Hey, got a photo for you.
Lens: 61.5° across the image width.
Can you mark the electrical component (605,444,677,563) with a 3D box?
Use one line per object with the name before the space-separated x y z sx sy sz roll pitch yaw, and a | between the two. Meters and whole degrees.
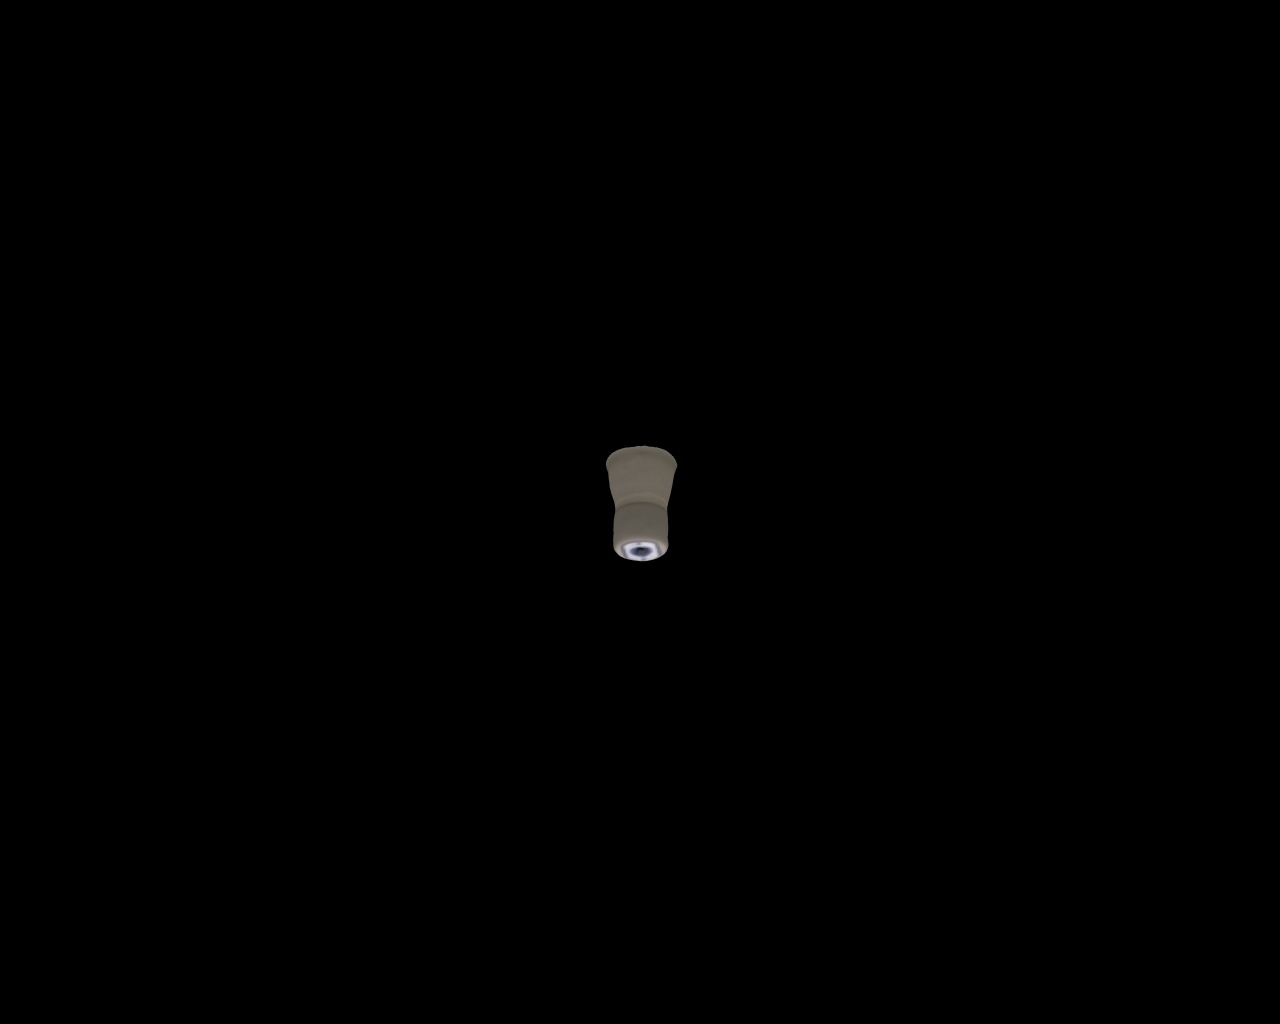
electrical component | 0.001 -0.003 0.650 0.044 0.065 0.044 0 -28 0
